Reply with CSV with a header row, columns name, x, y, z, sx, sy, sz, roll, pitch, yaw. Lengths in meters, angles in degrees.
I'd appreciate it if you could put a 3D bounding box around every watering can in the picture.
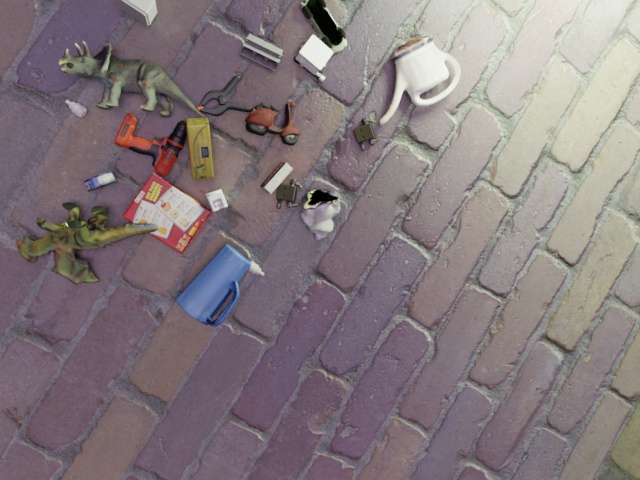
name,x,y,z,sx,sy,sz,roll,pitch,yaw
watering can,0.311,-0.546,1.731,0.349,0.104,0.223,-29,100,-9

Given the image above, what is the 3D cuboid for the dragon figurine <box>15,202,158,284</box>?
name,x,y,z,sx,sy,sz,roll,pitch,yaw
dragon figurine,-0.705,0.026,1.545,0.410,0.125,0.238,10,120,-8

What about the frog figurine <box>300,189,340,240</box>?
name,x,y,z,sx,sy,sz,roll,pitch,yaw
frog figurine,0.005,-0.086,1.716,0.138,0.125,0.155,-28,138,-17
